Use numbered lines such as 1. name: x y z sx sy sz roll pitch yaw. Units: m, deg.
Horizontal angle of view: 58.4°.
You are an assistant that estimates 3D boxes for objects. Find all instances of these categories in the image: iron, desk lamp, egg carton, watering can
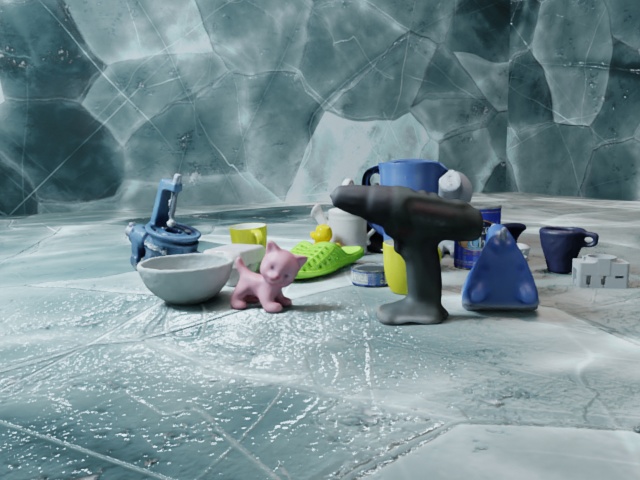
1. iron: 0.299 0.035 0.973 0.118 0.141 0.259 1 8 11
2. desk lamp: 0.332 -0.075 1.469 0.117 0.213 0.203 1 9 12
3. egg carton: -0.175 0.049 1.186 0.107 0.069 0.151 3 9 24
4. watering can: 0.063 -0.059 1.467 0.173 0.194 0.101 -1 8 -1

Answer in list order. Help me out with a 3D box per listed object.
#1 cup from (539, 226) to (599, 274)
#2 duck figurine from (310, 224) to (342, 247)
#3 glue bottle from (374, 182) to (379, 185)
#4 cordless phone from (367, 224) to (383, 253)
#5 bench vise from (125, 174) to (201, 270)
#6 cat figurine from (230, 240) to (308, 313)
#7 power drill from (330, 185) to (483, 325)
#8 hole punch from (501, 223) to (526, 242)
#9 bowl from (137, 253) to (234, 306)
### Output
1. cup: 0.515 0.023 1.189 0.117 0.095 0.092 6 11 41
2. duck figurine: 0.013 0.005 1.406 0.078 0.086 0.104 -9 12 -43
3. glue bottle: 0.168 -0.082 1.679 0.078 0.173 0.037 3 9 27
4. cordless phone: 0.156 -0.064 1.517 0.147 0.185 0.094 6 11 40
5. bench vise: -0.361 -0.037 1.276 0.207 0.220 0.122 1 9 12
6. cat figurine: -0.086 0.056 0.955 0.127 0.118 0.067 2 9 22
7. power drill: 0.131 0.019 0.870 0.229 0.208 0.075 -2 8 -4
8. hole punch: 0.423 0.001 1.366 0.109 0.091 0.100 -5 9 -24
9. bowl: -0.234 0.073 1.012 0.167 0.075 0.167 -1 8 0
